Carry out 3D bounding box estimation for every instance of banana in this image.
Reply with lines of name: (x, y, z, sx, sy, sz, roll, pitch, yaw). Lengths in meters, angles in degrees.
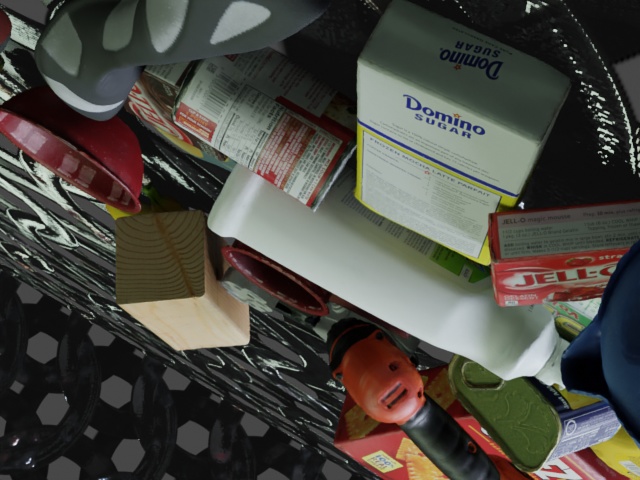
banana: (-0.182, -0.029, 1.145, 0.069, 0.037, 0.198, 55, 158, -11)

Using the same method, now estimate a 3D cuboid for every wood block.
wood block: (-0.138, 0.047, 1.112, 0.090, 0.091, 0.206, -5, 161, 7)

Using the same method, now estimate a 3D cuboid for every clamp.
clamp: (0.000, 0.078, 1.116, 0.164, 0.036, 0.210, 41, 165, -33)

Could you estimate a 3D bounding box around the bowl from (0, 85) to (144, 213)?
bowl: (-0.217, -0.091, 0.963, 0.162, 0.055, 0.162, 29, 165, 8)

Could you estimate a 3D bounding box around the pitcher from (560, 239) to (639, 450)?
pitcher: (0.231, 0.086, 0.537, 0.149, 0.145, 0.242, 37, 174, 32)

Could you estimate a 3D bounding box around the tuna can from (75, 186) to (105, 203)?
tuna can: (-0.240, -0.073, 1.112, 0.086, 0.033, 0.086, 30, 166, 8)

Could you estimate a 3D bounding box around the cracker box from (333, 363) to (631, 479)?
cracker box: (0.145, 0.181, 0.958, 0.164, 0.072, 0.214, 39, 141, -28)

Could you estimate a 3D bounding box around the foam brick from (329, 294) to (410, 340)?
foam brick: (0.047, 0.035, 0.854, 0.078, 0.053, 0.051, 25, 164, 18)

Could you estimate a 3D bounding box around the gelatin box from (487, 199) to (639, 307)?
gelatin box: (0.133, 0.008, 0.555, 0.089, 0.030, 0.073, -6, 158, 9)

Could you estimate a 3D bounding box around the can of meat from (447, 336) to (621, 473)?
can of meat: (0.155, 0.106, 0.754, 0.083, 0.057, 0.102, -9, -137, -37)

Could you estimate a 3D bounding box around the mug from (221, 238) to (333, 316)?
mug: (-0.005, 0.001, 0.789, 0.117, 0.081, 0.093, 17, 159, 44)

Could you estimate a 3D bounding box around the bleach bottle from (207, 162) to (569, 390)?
bleach bottle: (0.056, 0.022, 0.695, 0.251, 0.068, 0.102, 33, -154, 4)

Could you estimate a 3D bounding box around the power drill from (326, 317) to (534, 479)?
power drill: (0.081, 0.140, 0.814, 0.187, 0.057, 0.184, 44, -179, -11)

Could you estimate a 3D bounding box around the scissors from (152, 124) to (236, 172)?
scissors: (-0.063, -0.053, 0.860, 0.096, 0.016, 0.201, 16, 159, 50)

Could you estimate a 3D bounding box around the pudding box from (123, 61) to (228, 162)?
pudding box: (-0.105, -0.106, 0.723, 0.090, 0.039, 0.113, 27, 165, 18)

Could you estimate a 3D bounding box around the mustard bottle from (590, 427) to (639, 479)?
mustard bottle: (0.269, 0.145, 0.755, 0.096, 0.058, 0.192, 32, 166, -6)

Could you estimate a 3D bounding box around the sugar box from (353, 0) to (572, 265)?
sugar box: (0.067, -0.049, 0.557, 0.093, 0.048, 0.176, 27, 162, 9)

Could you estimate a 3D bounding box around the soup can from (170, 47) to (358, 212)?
soup can: (-0.028, -0.071, 0.626, 0.102, 0.068, 0.068, 32, 165, 0)
